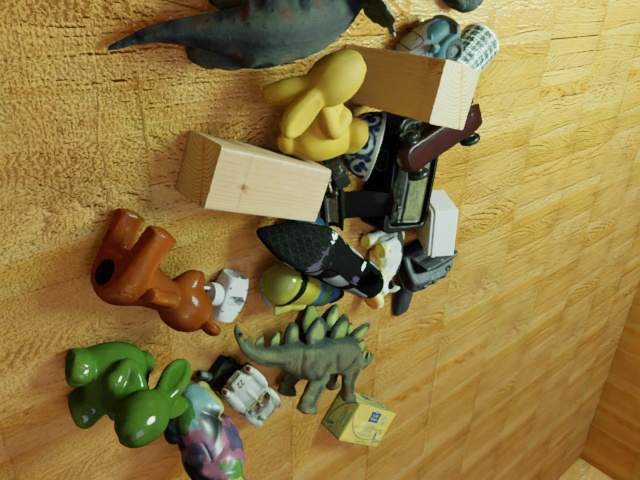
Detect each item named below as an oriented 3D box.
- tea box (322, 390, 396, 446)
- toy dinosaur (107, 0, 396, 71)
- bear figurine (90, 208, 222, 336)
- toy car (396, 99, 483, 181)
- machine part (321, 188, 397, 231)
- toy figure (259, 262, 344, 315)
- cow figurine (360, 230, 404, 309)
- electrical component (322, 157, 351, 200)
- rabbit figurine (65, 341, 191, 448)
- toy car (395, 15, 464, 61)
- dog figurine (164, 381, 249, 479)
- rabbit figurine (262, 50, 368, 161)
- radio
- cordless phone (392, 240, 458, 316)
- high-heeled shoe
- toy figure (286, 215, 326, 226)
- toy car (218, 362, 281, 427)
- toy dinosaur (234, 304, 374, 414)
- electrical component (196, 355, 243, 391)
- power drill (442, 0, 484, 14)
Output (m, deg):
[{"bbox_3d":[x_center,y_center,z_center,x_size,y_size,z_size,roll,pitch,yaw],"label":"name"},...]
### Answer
[{"bbox_3d":[0.093,0.419,1.262,0.169,0.068,0.098,30,90,-46],"label":"tea box"},{"bbox_3d":[-0.042,-0.280,0.680,0.405,0.192,0.131,-36,130,-26],"label":"toy dinosaur"},{"bbox_3d":[-0.211,0.057,0.753,0.195,0.120,0.132,30,86,-49],"label":"bear figurine"},{"bbox_3d":[0.215,-0.184,0.964,0.202,0.053,0.089,-35,119,-22],"label":"toy car"},{"bbox_3d":[0.068,-0.059,0.964,0.139,0.039,0.084,-5,118,6],"label":"machine part"},{"bbox_3d":[-0.028,0.077,0.956,0.180,0.082,0.089,8,133,-42],"label":"toy figure"},{"bbox_3d":[0.132,0.058,1.113,0.098,0.068,0.167,-23,127,-40],"label":"cow figurine"},{"bbox_3d":[0.020,-0.113,0.902,0.045,0.078,0.102,-30,169,3],"label":"electrical component"},{"bbox_3d":[-0.261,0.228,0.756,0.159,0.170,0.121,-3,114,-41],"label":"rabbit figurine"},{"bbox_3d":[0.177,-0.310,0.945,0.103,0.109,0.161,-3,127,-17],"label":"toy car"},{"bbox_3d":[-0.168,0.360,0.866,0.108,0.219,0.191,-27,129,-16],"label":"dog figurine"},{"bbox_3d":[-0.001,-0.202,0.774,0.162,0.122,0.173,-15,159,-29],"label":"rabbit figurine"},{"bbox_3d":[0.155,-0.131,1.025,0.131,0.073,0.229,-12,117,-40],"label":"radio"},{"bbox_3d":[0.229,0.090,1.224,0.146,0.089,0.184,-24,137,-34],"label":"cordless phone"},{"bbox_3d":[0.003,0.034,0.920,0.249,0.145,0.086,24,78,-9],"label":"high-heeled shoe"},{"bbox_3d":[-0.001,-0.005,0.953,0.154,0.058,0.064,46,46,-40],"label":"toy figure"},{"bbox_3d":[-0.123,0.284,0.976,0.073,0.056,0.201,-44,151,-17],"label":"toy car"},{"bbox_3d":[-0.011,0.224,1.043,0.471,0.105,0.198,11,96,-55],"label":"toy dinosaur"},{"bbox_3d":[-0.173,0.234,0.950,0.094,0.021,0.063,37,84,-46],"label":"electrical component"},{"bbox_3d":[0.243,-0.516,0.903,0.231,0.086,0.207,33,84,-48],"label":"power drill"}]
